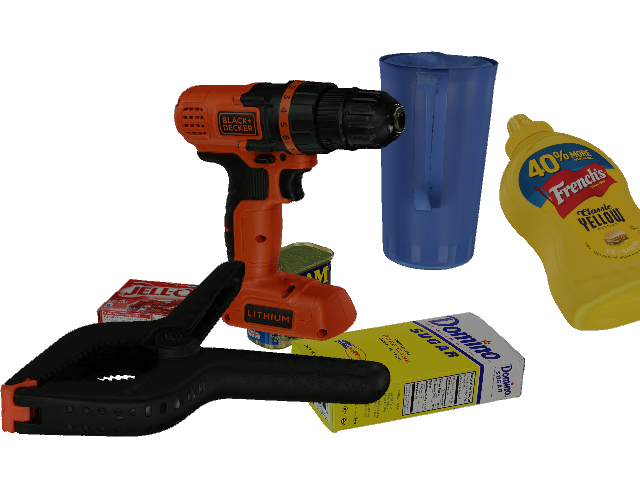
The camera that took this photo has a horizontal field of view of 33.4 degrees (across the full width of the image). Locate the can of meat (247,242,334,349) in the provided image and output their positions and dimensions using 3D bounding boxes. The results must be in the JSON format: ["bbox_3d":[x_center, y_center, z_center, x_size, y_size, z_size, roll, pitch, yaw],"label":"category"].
[{"bbox_3d":[-0.033,0.058,1.120,0.058,0.084,0.101,18,26,38],"label":"can of meat"}]

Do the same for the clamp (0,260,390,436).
[{"bbox_3d":[-0.087,0.065,0.624,0.209,0.036,0.165,-9,28,-29],"label":"clamp"}]

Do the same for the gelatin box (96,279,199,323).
[{"bbox_3d":[-0.142,0.062,0.946,0.089,0.030,0.073,5,19,12],"label":"gelatin box"}]

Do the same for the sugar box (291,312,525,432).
[{"bbox_3d":[0.073,0.107,0.900,0.176,0.048,0.093,-10,26,-20],"label":"sugar box"}]

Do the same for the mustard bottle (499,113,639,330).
[{"bbox_3d":[0.190,-0.025,0.806,0.096,0.192,0.058,-15,-37,-12],"label":"mustard bottle"}]

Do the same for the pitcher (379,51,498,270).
[{"bbox_3d":[0.127,-0.091,1.224,0.149,0.243,0.145,-10,20,-32],"label":"pitcher"}]

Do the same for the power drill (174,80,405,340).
[{"bbox_3d":[-0.018,-0.024,0.782,0.185,0.188,0.057,7,19,32],"label":"power drill"}]
